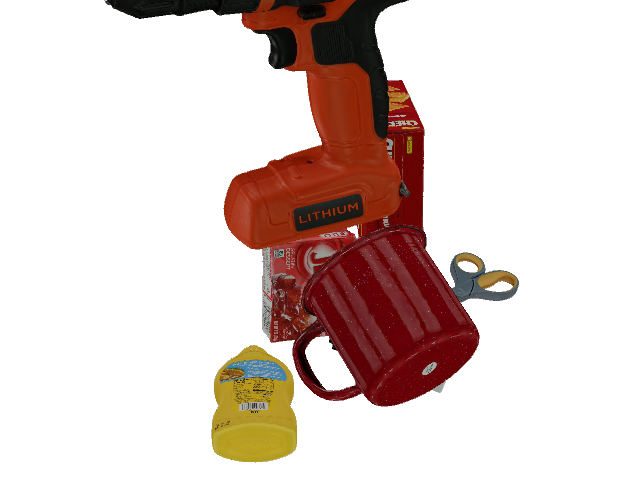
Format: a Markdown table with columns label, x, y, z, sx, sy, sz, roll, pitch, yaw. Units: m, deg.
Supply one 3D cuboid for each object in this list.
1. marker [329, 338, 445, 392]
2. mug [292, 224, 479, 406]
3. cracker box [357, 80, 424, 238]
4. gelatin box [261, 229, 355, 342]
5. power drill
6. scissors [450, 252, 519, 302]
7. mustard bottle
| label | x | y | z | sx | sy | sz | roll | pitch | yaw |
| --- | --- | --- | --- | --- | --- | --- | --- | --- | --- |
| marker | 0.065 | 0.118 | 1.048 | 0.121 | 0.020 | 0.020 | 21 | 5 | 14 |
| mug | 0.036 | 0.057 | 0.674 | 0.117 | 0.081 | 0.093 | -33 | -27 | 3 |
| cracker box | 0.070 | -0.073 | 1.176 | 0.072 | 0.164 | 0.213 | -2 | 22 | 0 |
| gelatin box | -0.010 | 0.036 | 0.877 | 0.073 | 0.089 | 0.030 | -5 | 22 | -18 |
| power drill | -0.020 | -0.089 | 0.578 | 0.184 | 0.188 | 0.057 | -13 | 38 | -17 |
| scissors | 0.157 | 0.054 | 1.293 | 0.201 | 0.016 | 0.096 | -8 | 39 | -37 |
| mustard bottle | -0.079 | 0.183 | 1.270 | 0.096 | 0.058 | 0.191 | -3 | 27 | -3 |
